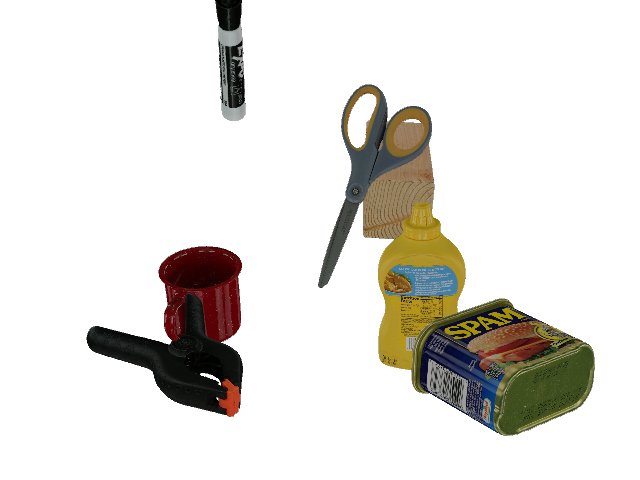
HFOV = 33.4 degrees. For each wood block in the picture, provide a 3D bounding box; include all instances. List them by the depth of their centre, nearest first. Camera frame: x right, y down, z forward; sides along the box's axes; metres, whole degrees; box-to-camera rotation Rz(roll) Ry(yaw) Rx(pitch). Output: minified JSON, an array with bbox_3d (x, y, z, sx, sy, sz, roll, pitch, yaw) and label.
[{"bbox_3d":[0.107,-0.088,1.507,0.091,0.090,0.206,4,29,0],"label":"wood block"}]

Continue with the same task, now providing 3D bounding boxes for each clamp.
[{"bbox_3d":[-0.120,0.102,0.980,0.172,0.039,0.120,28,45,34],"label":"clamp"}]

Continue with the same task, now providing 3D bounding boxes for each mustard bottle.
[{"bbox_3d":[0.112,0.049,1.182,0.096,0.192,0.058,1,25,6],"label":"mustard bottle"}]

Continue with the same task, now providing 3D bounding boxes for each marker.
[{"bbox_3d":[-0.066,-0.136,0.789,0.020,0.020,0.121,0,-36,-2],"label":"marker"}]

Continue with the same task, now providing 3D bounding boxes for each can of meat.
[{"bbox_3d":[0.129,0.089,0.749,0.101,0.057,0.084,-14,27,-35],"label":"can of meat"}]

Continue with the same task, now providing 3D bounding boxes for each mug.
[{"bbox_3d":[-0.137,0.070,1.198,0.093,0.081,0.117,12,34,22],"label":"mug"}]

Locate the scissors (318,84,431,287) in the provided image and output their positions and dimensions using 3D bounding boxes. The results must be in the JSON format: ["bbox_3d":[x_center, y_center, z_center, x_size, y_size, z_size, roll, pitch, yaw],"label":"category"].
[{"bbox_3d":[0.054,-0.051,1.009,0.096,0.202,0.016,3,-13,8],"label":"scissors"}]
